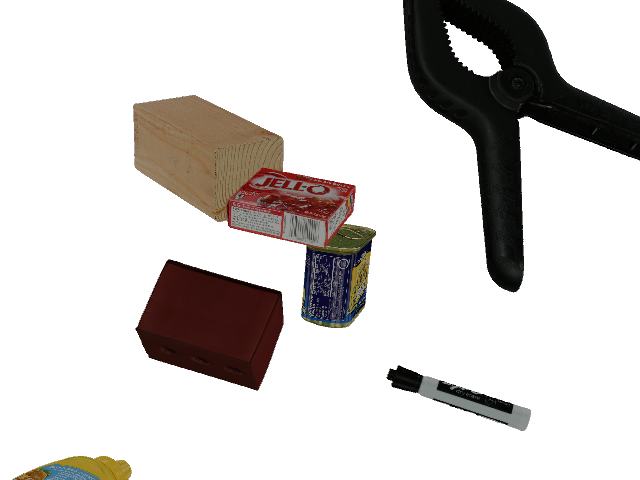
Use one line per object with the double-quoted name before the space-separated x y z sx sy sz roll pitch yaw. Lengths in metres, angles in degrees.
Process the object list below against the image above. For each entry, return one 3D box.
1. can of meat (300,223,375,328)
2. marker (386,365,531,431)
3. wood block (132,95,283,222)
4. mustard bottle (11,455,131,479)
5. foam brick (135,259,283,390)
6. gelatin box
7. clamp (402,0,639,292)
"can of meat" 0.017 0.035 1.085 0.057 0.084 0.102 9 15 14
"marker" 0.114 0.130 0.884 0.121 0.020 0.020 18 2 6
"wood block" -0.138 -0.102 1.277 0.090 0.090 0.206 -13 27 -33
"mustard bottle" -0.218 0.218 0.853 0.096 0.058 0.191 7 15 28
"foam brick" -0.068 0.054 0.676 0.078 0.051 0.053 15 -27 10
"gelatin box" -0.024 -0.029 0.891 0.089 0.030 0.073 13 29 17
"clamp" 0.111 -0.079 0.650 0.164 0.210 0.036 -37 -11 -24
